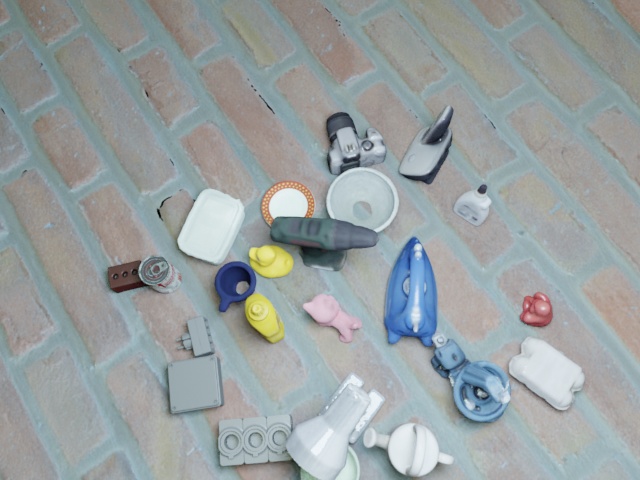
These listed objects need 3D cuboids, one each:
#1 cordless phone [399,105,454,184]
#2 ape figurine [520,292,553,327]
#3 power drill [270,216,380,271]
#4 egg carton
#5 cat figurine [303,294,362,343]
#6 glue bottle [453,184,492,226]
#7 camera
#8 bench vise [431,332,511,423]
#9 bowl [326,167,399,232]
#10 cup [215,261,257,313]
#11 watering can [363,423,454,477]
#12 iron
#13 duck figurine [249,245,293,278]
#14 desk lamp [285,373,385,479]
[{"bbox_3d":[0.252,-0.223,1.320,0.094,0.185,0.148,24,76,9],"label":"cordless phone"},{"bbox_3d":[0.476,0.152,1.247,0.078,0.092,0.076,-34,75,-8],"label":"ape figurine"},{"bbox_3d":[0.011,0.004,1.248,0.229,0.208,0.075,8,74,5],"label":"power drill"},{"bbox_3d":[0.482,0.282,1.219,0.150,0.069,0.107,36,78,12],"label":"egg carton"},{"bbox_3d":[0.029,0.163,1.247,0.127,0.118,0.067,31,77,11],"label":"cat figurine"},{"bbox_3d":[0.349,-0.087,1.281,0.078,0.173,0.037,36,78,12],"label":"glue bottle"},{"bbox_3d":[0.076,-0.245,1.377,0.143,0.101,0.137,-16,73,-2],"label":"camera"},{"bbox_3d":[0.297,0.281,1.148,0.207,0.220,0.121,33,77,11],"label":"bench vise"},{"bbox_3d":[0.098,-0.080,1.340,0.167,0.075,0.167,-1,73,2],"label":"bowl"},{"bbox_3d":[-0.187,0.114,1.282,0.091,0.095,0.118,22,75,9],"label":"cup"},{"bbox_3d":[0.174,0.413,1.126,0.173,0.194,0.101,-7,73,0],"label":"watering can"},{"bbox_3d":[0.205,0.096,1.248,0.118,0.141,0.258,3,73,3],"label":"iron"},{"bbox_3d":[-0.114,0.042,1.305,0.104,0.086,0.077,13,74,6],"label":"duck figurine"},{"bbox_3d":[0.036,0.361,1.137,0.117,0.213,0.203,36,78,12],"label":"desk lamp"}]
